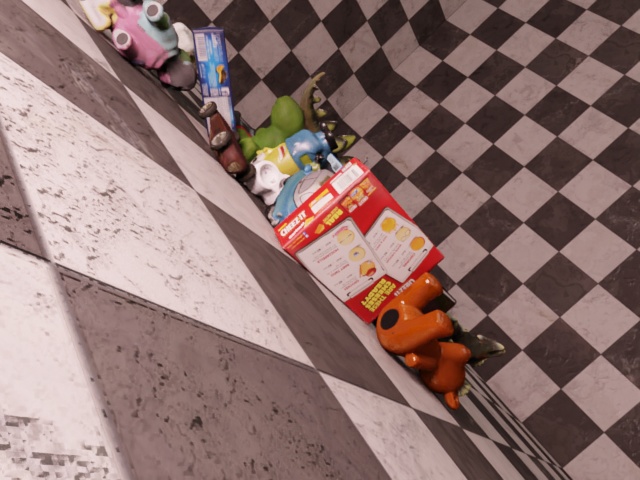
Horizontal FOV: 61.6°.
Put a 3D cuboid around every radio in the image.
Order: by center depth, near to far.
[{"bbox_3d":[0.171,0.122,1.014,0.073,0.131,0.229,48,4,5],"label":"radio"}]

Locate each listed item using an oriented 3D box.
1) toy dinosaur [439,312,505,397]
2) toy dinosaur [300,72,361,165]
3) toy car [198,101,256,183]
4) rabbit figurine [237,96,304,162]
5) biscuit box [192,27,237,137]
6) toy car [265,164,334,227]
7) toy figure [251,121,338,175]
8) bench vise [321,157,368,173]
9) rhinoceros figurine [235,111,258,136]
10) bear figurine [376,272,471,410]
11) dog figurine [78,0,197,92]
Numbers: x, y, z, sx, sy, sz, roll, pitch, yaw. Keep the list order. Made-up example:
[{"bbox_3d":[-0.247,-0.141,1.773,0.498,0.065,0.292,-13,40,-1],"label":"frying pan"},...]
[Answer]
[{"bbox_3d":[0.243,0.200,1.171,0.192,0.131,0.405,46,-1,-19],"label":"toy dinosaur"},{"bbox_3d":[-0.006,-0.214,1.336,0.470,0.199,0.105,70,23,-53],"label":"toy dinosaur"},{"bbox_3d":[-0.169,-0.173,0.941,0.089,0.053,0.202,49,6,-41],"label":"toy car"},{"bbox_3d":[-0.085,-0.205,1.106,0.159,0.170,0.121,32,9,-22],"label":"rabbit figurine"},{"bbox_3d":[-0.204,-0.304,1.043,0.063,0.059,0.202,-120,-156,-67],"label":"biscuit box"},{"bbox_3d":[-0.011,-0.064,0.870,0.109,0.103,0.162,48,38,-8],"label":"toy car"},{"bbox_3d":[-0.050,-0.146,1.010,0.089,0.180,0.082,59,10,-23],"label":"toy figure"},{"bbox_3d":[0.032,-0.064,1.171,0.224,0.129,0.240,-8,-57,51],"label":"bench vise"},{"bbox_3d":[-0.176,-0.244,1.357,0.190,0.073,0.112,45,4,-23],"label":"rhinoceros figurine"},{"bbox_3d":[0.182,0.164,0.829,0.195,0.132,0.120,40,28,-24],"label":"bear figurine"},{"bbox_3d":[-0.313,-0.366,0.989,0.192,0.108,0.219,45,0,12],"label":"dog figurine"}]
